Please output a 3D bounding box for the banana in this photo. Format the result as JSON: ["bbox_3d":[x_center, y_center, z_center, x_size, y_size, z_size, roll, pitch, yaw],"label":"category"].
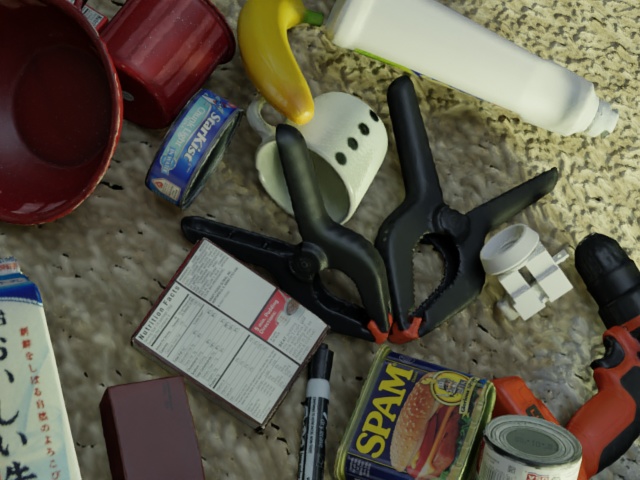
[{"bbox_3d":[-0.030,-0.151,0.806,0.069,0.037,0.197,18,34,-8],"label":"banana"}]

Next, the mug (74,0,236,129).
[{"bbox_3d":[-0.131,-0.144,0.789,0.117,0.093,0.081,42,65,-18],"label":"mug"}]

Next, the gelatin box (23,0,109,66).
[{"bbox_3d":[-0.216,-0.159,0.805,0.089,0.030,0.073,32,61,-2],"label":"gelatin box"}]

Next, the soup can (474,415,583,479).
[{"bbox_3d":[0.135,0.179,0.723,0.068,0.068,0.102,2,109,-17],"label":"soup can"}]

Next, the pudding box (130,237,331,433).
[{"bbox_3d":[-0.062,0.066,0.745,0.113,0.039,0.090,34,76,1],"label":"pudding box"}]

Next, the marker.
[{"bbox_3d":[-0.004,0.131,0.755,0.020,0.020,0.121,11,65,-13],"label":"marker"}]

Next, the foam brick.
[{"bbox_3d":[-0.111,0.135,0.701,0.053,0.051,0.078,-7,70,-20],"label":"foam brick"}]

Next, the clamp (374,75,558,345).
[{"bbox_3d":[0.089,-0.019,0.834,0.164,0.036,0.209,35,64,-11],"label":"clamp"}]

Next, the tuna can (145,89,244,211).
[{"bbox_3d":[-0.091,-0.066,0.773,0.034,0.086,0.086,31,62,-1],"label":"tuna can"}]

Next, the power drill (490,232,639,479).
[{"bbox_3d":[0.207,0.101,0.812,0.187,0.057,0.184,-27,77,-25],"label":"power drill"}]

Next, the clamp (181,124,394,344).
[{"bbox_3d":[-0.005,0.001,0.766,0.171,0.120,0.039,36,32,-4],"label":"clamp"}]

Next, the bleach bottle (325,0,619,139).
[{"bbox_3d":[0.130,-0.144,0.870,0.250,0.102,0.068,23,100,-8],"label":"bleach bottle"}]

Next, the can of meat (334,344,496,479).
[{"bbox_3d":[0.067,0.133,0.738,0.084,0.057,0.102,15,62,18],"label":"can of meat"}]

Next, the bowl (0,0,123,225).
[{"bbox_3d":[-0.194,-0.093,0.741,0.162,0.162,0.055,53,21,9],"label":"bowl"}]
